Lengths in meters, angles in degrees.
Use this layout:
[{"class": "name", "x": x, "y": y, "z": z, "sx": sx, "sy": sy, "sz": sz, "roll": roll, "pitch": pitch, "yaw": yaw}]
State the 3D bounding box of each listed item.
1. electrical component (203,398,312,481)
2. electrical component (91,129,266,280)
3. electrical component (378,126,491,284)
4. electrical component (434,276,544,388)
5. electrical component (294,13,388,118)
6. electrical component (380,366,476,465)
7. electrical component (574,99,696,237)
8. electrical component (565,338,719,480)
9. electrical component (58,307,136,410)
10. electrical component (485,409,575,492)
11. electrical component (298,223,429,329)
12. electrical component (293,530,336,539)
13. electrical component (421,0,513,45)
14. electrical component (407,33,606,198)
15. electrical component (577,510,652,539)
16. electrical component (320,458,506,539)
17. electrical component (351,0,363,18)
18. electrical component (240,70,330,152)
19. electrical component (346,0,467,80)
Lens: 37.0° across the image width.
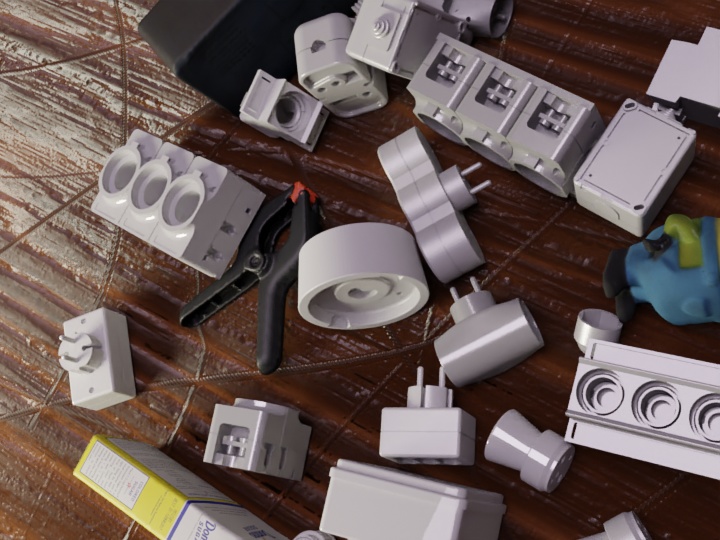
[{"class": "electrical component", "x": -0.082, "y": 0.139, "z": 0.892, "sx": 0.050, "sy": 0.089, "sz": 0.055, "roll": 5, "pitch": 77, "yaw": 25}, {"class": "electrical component", "x": -0.173, "y": -0.064, "z": 0.992, "sx": 0.150, "sy": 0.062, "sz": 0.089, "roll": 26, "pitch": 86, "yaw": 41}, {"class": "electrical component", "x": 0.074, "y": -0.064, "z": 0.906, "sx": 0.074, "sy": 0.052, "sz": 0.138, "roll": -29, "pitch": 65, "yaw": 13}, {"class": "electrical component", "x": 0.097, "y": 0.043, "z": 0.868, "sx": 0.077, "sy": 0.043, "sz": 0.079, "roll": -28, "pitch": 64, "yaw": 14}, {"class": "electrical component", "x": -0.016, "y": -0.184, "z": 0.958, "sx": 0.054, "sy": 0.095, "sz": 0.059, "roll": -15, "pitch": 69, "yaw": 21}, {"class": "electrical component", "x": 0.056, "y": 0.115, "z": 0.862, "sx": 0.066, "sy": 0.047, "sz": 0.076, "roll": -3, "pitch": 72, "yaw": 21}, {"class": "electrical component", "x": 0.220, "y": -0.083, "z": 0.844, "sx": 0.062, "sy": 0.061, "sz": 0.096, "roll": 32, "pitch": 83, "yaw": 21}, {"class": "electrical component", "x": 0.221, "y": 0.103, "z": 0.784, "sx": 0.121, "sy": 0.063, "sz": 0.078, "roll": 11, "pitch": 79, "yaw": 26}, {"class": "electrical component", "x": -0.252, "y": 0.079, "z": 0.993, "sx": 0.047, "sy": 0.076, "sz": 0.083, "roll": -20, "pitch": 67, "yaw": 17}, {"class": "electrical component", "x": 0.130, "y": 0.139, "z": 0.824, "sx": 0.055, "sy": 0.045, "sz": 0.045, "roll": 28, "pitch": 87, "yaw": 28}, {"class": "electrical component", "x": 0.000, "y": 0.000, "z": 0.891, "sx": 0.108, "sy": 0.108, "sz": 0.060, "roll": -17, "pitch": 62, "yaw": 19}, {"class": "electrical component", "x": -0.041, "y": 0.226, "z": 0.863, "sx": 0.035, "sy": 0.061, "sz": 0.035, "roll": -7, "pitch": 72, "yaw": 22}, {"class": "electrical component", "x": 0.086, "y": -0.218, "z": 0.954, "sx": 0.077, "sy": 0.043, "sz": 0.079, "roll": 22, "pitch": 93, "yaw": 28}, {"class": "electrical component", "x": 0.121, "y": -0.122, "z": 0.882, "sx": 0.150, "sy": 0.089, "sz": 0.061, "roll": 32, "pitch": 88, "yaw": 28}, {"class": "electrical component", "x": 0.184, "y": 0.206, "z": 0.780, "sx": 0.055, "sy": 0.045, "sz": 0.045, "roll": -33, "pitch": 64, "yaw": 11}, {"class": "electrical component", "x": 0.042, "y": 0.184, "z": 0.813, "sx": 0.109, "sy": 0.109, "sz": 0.056, "roll": 9, "pitch": 80, "yaw": 26}, {"class": "electrical component", "x": 0.025, "y": -0.251, "z": 0.990, "sx": 0.081, "sy": 0.043, "sz": 0.043, "roll": -43, "pitch": 62, "yaw": 6}, {"class": "electrical component", "x": -0.075, "y": -0.145, "z": 0.986, "sx": 0.064, "sy": 0.081, "sz": 0.042, "roll": 12, "pitch": 77, "yaw": 56}, {"class": "electrical component", "x": 0.033, "y": -0.198, "z": 0.904, "sx": 0.061, "sy": 0.096, "sz": 0.061, "roll": 30, "pitch": 105, "yaw": 33}]
